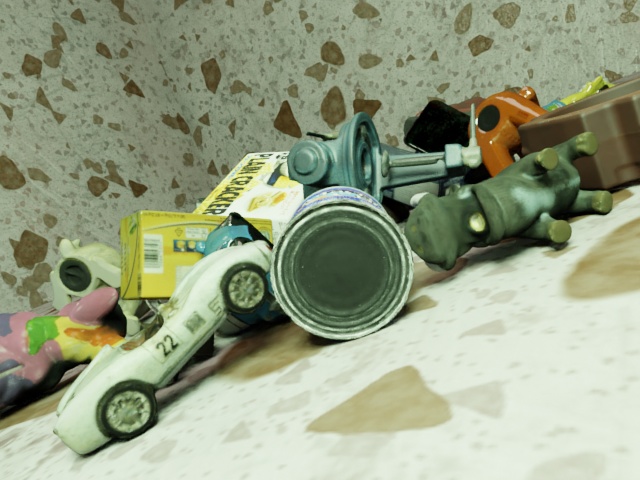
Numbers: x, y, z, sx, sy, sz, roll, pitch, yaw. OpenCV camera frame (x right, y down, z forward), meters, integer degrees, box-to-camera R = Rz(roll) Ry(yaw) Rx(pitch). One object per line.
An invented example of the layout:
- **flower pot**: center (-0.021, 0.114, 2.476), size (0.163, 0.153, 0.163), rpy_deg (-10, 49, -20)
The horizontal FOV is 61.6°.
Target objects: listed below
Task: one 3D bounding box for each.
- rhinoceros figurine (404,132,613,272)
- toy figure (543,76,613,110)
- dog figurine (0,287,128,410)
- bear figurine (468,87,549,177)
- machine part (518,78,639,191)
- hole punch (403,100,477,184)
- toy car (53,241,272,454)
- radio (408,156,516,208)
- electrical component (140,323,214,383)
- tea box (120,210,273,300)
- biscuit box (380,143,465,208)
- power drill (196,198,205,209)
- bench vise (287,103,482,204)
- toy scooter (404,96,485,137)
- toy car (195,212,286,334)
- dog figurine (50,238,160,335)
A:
- **rhinoceros figurine**: center (0.155, -0.033, 0.448), size (0.190, 0.073, 0.112), rpy_deg (-22, 9, -30)
- **toy figure**: center (0.416, -0.196, 0.888), size (0.180, 0.089, 0.082), rpy_deg (-30, 4, 1)
- **dog figurine**: center (-0.309, 0.124, 0.567), size (0.219, 0.108, 0.191), rpy_deg (-18, 7, 6)
- **bear figurine**: center (0.304, -0.139, 0.770), size (0.196, 0.132, 0.120), rpy_deg (9, -52, -40)
- **machine part**: center (0.332, -0.119, 0.556), size (0.201, 0.087, 0.201), rpy_deg (-22, 9, -2)
- **hole punch**: center (0.193, -0.137, 0.837), size (0.142, 0.116, 0.092), rpy_deg (-51, -17, -29)
- **toy car**: center (-0.112, 0.071, 0.408), size (0.202, 0.056, 0.073), rpy_deg (-47, 16, -19)
- **radio**: center (0.219, -0.126, 0.954), size (0.230, 0.073, 0.131), rpy_deg (-22, 7, -2)
- **electrical component**: center (-0.142, 0.101, 0.499), size (0.078, 0.045, 0.102), rpy_deg (7, -5, -30)
- **tea box**: center (-0.141, 0.021, 0.633), size (0.169, 0.098, 0.068), rpy_deg (5, -10, -39)
- **biscuit box**: center (0.111, -0.098, 0.787), size (0.063, 0.059, 0.203), rpy_deg (-23, 35, -35)
- **power drill**: center (-0.126, -0.063, 1.010), size (0.207, 0.086, 0.232), rpy_deg (-13, 9, 20)
- **bench vise**: center (0.077, -0.085, 0.659), size (0.241, 0.129, 0.223), rpy_deg (-4, -12, 23)
- **toy scooter**: center (0.245, -0.214, 0.968), size (0.135, 0.075, 0.184), rpy_deg (-24, 12, -21)
- **toy car**: center (-0.084, 0.046, 0.554), size (0.103, 0.109, 0.162), rpy_deg (-44, 18, 5)
- **dog figurine**: center (-0.303, 0.053, 0.824), size (0.121, 0.172, 0.190), rpy_deg (-9, 17, 11)
